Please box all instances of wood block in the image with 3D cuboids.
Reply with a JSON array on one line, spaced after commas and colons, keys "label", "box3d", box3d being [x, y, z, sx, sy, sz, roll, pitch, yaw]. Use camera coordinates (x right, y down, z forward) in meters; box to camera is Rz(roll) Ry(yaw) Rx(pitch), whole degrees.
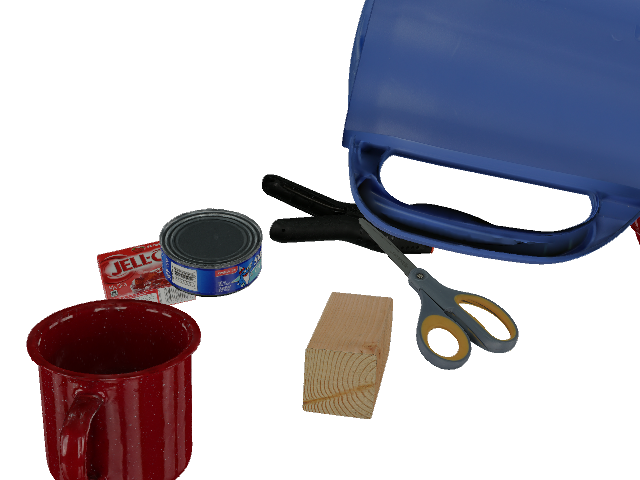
[{"label": "wood block", "box3d": [0.040, 0.148, 1.417, 0.091, 0.090, 0.206, 6, 18, 8]}]

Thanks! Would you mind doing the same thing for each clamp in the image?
[{"label": "clamp", "box3d": [0.031, -0.017, 1.199, 0.210, 0.036, 0.164, 14, 22, -5]}]

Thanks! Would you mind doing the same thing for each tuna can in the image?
[{"label": "tuna can", "box3d": [-0.091, 0.010, 0.896, 0.086, 0.034, 0.086, 1, 34, -1]}]

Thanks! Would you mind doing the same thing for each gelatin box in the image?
[{"label": "gelatin box", "box3d": [-0.178, 0.036, 1.087, 0.089, 0.030, 0.073, -12, 41, -12]}]

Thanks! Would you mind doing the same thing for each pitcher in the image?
[{"label": "pitcher", "box3d": [0.135, -0.074, 0.553, 0.243, 0.149, 0.145, 15, 36, 2]}]

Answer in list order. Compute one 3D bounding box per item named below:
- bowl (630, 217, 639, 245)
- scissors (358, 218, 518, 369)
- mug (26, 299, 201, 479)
[{"label": "bowl", "box3d": [0.410, 0.005, 1.146, 0.162, 0.055, 0.162, -1, 26, 0]}, {"label": "scissors", "box3d": [0.083, 0.049, 0.959, 0.202, 0.016, 0.096, 32, 52, 28]}, {"label": "mug", "box3d": [-0.114, 0.093, 0.580, 0.093, 0.081, 0.117, 4, 22, 5]}]
